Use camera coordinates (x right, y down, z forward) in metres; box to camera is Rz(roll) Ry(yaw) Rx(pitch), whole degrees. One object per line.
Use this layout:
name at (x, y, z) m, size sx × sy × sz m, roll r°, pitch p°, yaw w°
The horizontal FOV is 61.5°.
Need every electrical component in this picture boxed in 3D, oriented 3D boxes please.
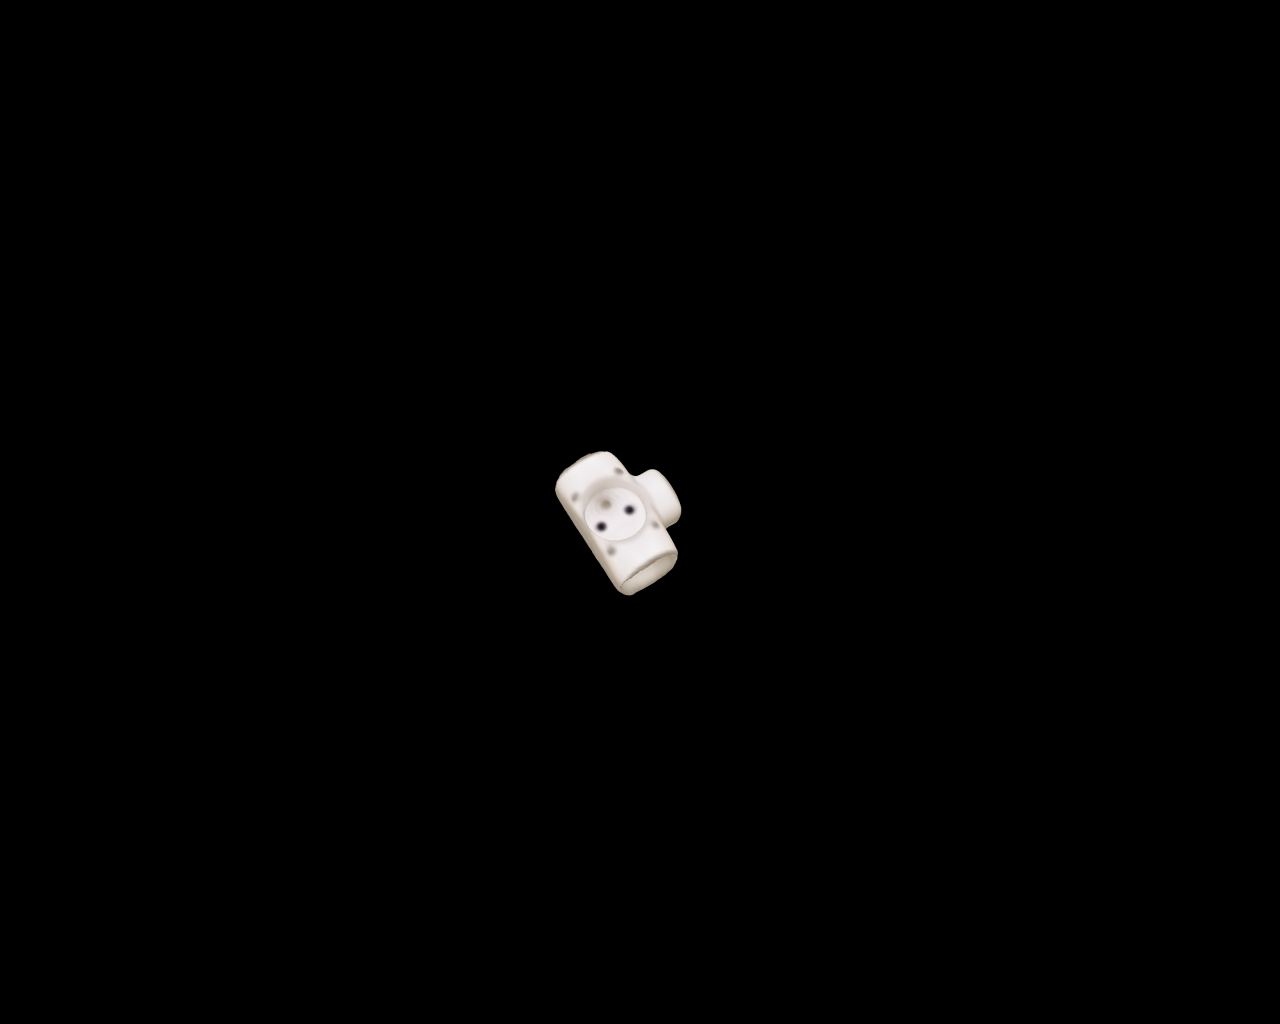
electrical component at (0.001, -0.003, 0.650) m, size 0.079 × 0.077 × 0.044 m, roll -30°, pitch -19°, yaw -12°
